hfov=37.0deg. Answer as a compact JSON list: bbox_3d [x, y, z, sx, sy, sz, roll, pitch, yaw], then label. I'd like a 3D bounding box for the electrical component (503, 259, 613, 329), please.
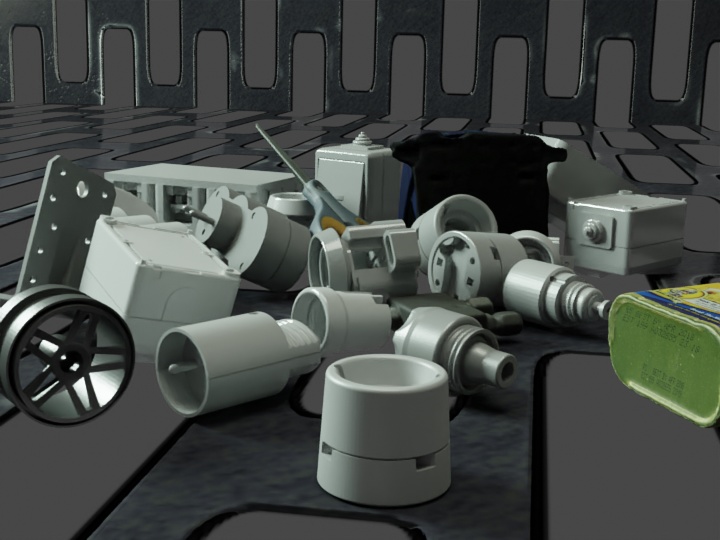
[{"bbox_3d":[0.127,0.018,0.685,0.040,0.040,0.078,-8,15,-38],"label":"electrical component"}]

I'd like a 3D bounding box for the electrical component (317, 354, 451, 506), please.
[{"bbox_3d":[0.010,0.064,0.441,0.055,0.047,0.055,1,12,0],"label":"electrical component"}]

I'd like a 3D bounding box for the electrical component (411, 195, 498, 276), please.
[{"bbox_3d":[0.069,-0.025,0.790,0.055,0.055,0.047,-3,-15,-19],"label":"electrical component"}]

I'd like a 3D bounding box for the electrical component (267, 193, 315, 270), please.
[{"bbox_3d":[-0.051,-0.032,0.862,0.066,0.055,0.048,6,13,20],"label":"electrical component"}]

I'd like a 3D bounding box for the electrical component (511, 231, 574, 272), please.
[{"bbox_3d":[0.122,-0.005,0.784,0.066,0.048,0.055,4,5,11],"label":"electrical component"}]

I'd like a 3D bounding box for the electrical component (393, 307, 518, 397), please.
[{"bbox_3d":[0.050,0.044,0.547,0.043,0.043,0.062,-11,18,-44],"label":"electrical component"}]

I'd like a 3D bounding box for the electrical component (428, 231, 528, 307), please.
[{"bbox_3d":[0.082,0.001,0.732,0.047,0.055,0.055,-3,12,-35],"label":"electrical component"}]

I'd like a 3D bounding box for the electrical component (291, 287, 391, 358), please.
[{"bbox_3d":[-0.010,0.030,0.620,0.046,0.040,0.040,0,10,-37],"label":"electrical component"}]

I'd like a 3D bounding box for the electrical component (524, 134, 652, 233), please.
[{"bbox_3d":[0.187,-0.067,0.945,0.113,0.057,0.078,28,1,-22],"label":"electrical component"}]

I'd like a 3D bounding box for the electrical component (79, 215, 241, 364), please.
[{"bbox_3d":[-0.120,0.011,0.618,0.062,0.061,0.096,9,15,-33],"label":"electrical component"}]

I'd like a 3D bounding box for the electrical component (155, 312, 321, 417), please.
[{"bbox_3d":[-0.056,0.044,0.537,0.081,0.043,0.043,-10,17,-44],"label":"electrical component"}]

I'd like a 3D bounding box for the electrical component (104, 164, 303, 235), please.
[{"bbox_3d":[-0.135,-0.054,0.940,0.150,0.061,0.089,6,13,23],"label":"electrical component"}]

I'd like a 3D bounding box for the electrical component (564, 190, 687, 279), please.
[{"bbox_3d":[0.205,-0.026,0.848,0.096,0.061,0.062,-10,16,-42],"label":"electrical component"}]

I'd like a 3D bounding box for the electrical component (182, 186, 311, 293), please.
[{"bbox_3d":[-0.095,-0.030,0.790,0.074,0.052,0.138,24,3,-28],"label":"electrical component"}]

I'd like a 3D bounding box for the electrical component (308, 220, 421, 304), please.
[{"bbox_3d":[0.000,0.000,0.702,0.057,0.058,0.078,-5,-19,-17],"label":"electrical component"}]

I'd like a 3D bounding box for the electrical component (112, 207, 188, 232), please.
[{"bbox_3d":[-0.154,-0.014,0.775,0.074,0.052,0.138,-8,15,-40],"label":"electrical component"}]

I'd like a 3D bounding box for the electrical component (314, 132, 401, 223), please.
[{"bbox_3d":[-0.004,-0.077,0.979,0.062,0.096,0.061,10,15,34],"label":"electrical component"}]

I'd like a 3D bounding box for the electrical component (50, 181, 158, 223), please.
[{"bbox_3d":[-0.217,-0.033,0.860,0.079,0.043,0.077,-24,-29,34],"label":"electrical component"}]
